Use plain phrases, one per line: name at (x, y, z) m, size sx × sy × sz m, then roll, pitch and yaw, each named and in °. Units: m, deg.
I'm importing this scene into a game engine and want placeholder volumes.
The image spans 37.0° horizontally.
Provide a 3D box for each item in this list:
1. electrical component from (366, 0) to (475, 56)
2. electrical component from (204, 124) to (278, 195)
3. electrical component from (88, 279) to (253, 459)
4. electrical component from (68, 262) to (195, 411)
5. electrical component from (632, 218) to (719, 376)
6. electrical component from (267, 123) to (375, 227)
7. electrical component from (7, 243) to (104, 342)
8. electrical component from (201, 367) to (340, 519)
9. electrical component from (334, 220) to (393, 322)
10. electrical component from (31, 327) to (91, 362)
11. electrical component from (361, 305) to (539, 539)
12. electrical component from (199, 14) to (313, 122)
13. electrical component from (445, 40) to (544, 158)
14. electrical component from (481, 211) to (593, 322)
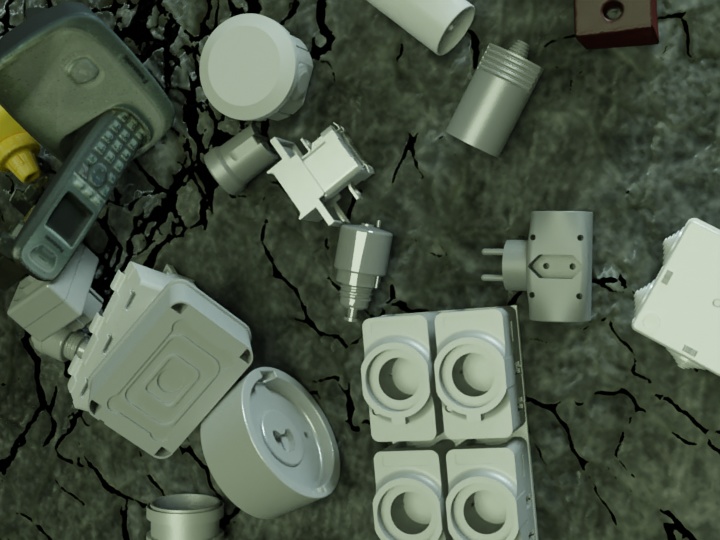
electrical component at (0.052, -0.211, 0.787) m, size 0.077 × 0.044 × 0.079 m, roll 41°, pitch 104°, yaw 15°
electrical component at (-0.093, -0.088, 0.846) m, size 0.046 × 0.040 × 0.040 m, roll -35°, pitch 80°, yaw 11°
electrical component at (-0.142, 0.072, 0.803) m, size 0.078 × 0.057 × 0.113 m, roll 39°, pitch 98°, yaw -20°
electrical component at (-0.181, 0.059, 0.862) m, size 0.121 × 0.063 × 0.078 m, roll -61°, pitch 33°, yaw 11°
electrical component at (0.241, 0.022, 0.723) m, size 0.100 × 0.048 × 0.099 m, roll 30°, pitch 100°, yaw 17°
electrical component at (-0.028, -0.074, 0.821) m, size 0.064 × 0.042 × 0.081 m, roll -38°, pitch 80°, yaw 13°
electrical component at (-0.239, 0.025, 0.888) m, size 0.047 × 0.083 × 0.075 m, roll -32°, pitch 119°, yaw 18°
electrical component at (-0.073, 0.135, 0.810) m, size 0.060 × 0.108 × 0.108 m, roll -34°, pitch 80°, yaw 24°
electrical component at (0.000, 0.000, 0.813) m, size 0.040 × 0.040 × 0.078 m, roll 12°, pitch 95°, yaw 19°
electrical component at (-0.244, 0.062, 0.907) m, size 0.061 × 0.035 × 0.035 m, roll 22°, pitch 99°, yaw 15°
electrical component at (0.065, 0.123, 0.782) m, size 0.105 × 0.060 × 0.186 m, roll -5°, pitch 90°, yaw 20°
electrical component at (-0.079, -0.154, 0.832) m, size 0.080 × 0.051 × 0.080 m, roll 1°, pitch 92°, yaw 20°
electrical component at (0.099, -0.126, 0.773) m, size 0.043 × 0.043 × 0.081 m, roll 30°, pitch 100°, yaw 17°
electrical component at (0.125, -0.003, 0.766) m, size 0.079 × 0.043 × 0.077 m, roll 1°, pitch 92°, yaw 20°
